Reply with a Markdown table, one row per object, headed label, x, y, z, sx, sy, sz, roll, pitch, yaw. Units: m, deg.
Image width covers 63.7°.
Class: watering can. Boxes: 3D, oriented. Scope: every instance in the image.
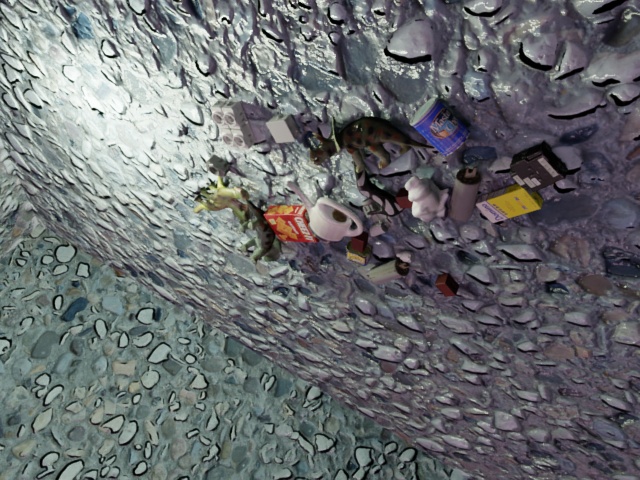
| label | x | y | z | sx | sy | sz | roll | pitch | yaw |
| --- | --- | --- | --- | --- | --- | --- | --- | --- | --- |
| watering can | 0.006 | -0.102 | 2.018 | 0.348 | 0.106 | 0.219 | 29 | -33 | 4 |

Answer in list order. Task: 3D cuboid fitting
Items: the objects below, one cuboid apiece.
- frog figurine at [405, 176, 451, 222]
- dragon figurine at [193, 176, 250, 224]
| label | x | y | z | sx | sy | sz | roll | pitch | yaw |
| --- | --- | --- | --- | --- | --- | --- | --- | --- | --- |
| frog figurine | 0.334 | -0.137 | 1.673 | 0.159 | 0.138 | 0.123 | 22 | -2 | -16 |
| dragon figurine | -0.421 | -0.149 | 2.281 | 0.124 | 0.242 | 0.403 | -52 | 5 | -35 |
